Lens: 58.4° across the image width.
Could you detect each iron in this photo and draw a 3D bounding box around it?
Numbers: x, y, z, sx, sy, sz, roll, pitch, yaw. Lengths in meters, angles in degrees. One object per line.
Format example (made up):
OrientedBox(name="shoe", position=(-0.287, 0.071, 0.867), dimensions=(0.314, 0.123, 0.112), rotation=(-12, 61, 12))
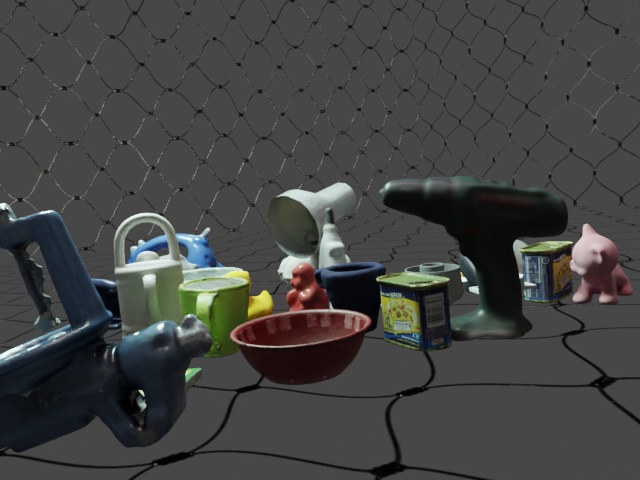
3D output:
OrientedBox(name="iron", position=(-0.353, 0.052, 1.311), dimensions=(0.258, 0.141, 0.119), rotation=(-5, 5, 8))

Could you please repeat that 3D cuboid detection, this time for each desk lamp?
OrientedBox(name="desk lamp", position=(0.010, 0.004, 1.061), dimensions=(0.117, 0.213, 0.204), rotation=(-1, 7, 41))

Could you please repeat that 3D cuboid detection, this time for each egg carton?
OrientedBox(name="egg carton", position=(-0.009, 0.065, 1.208), dimensions=(0.150, 0.069, 0.107), rotation=(-7, 5, -17))

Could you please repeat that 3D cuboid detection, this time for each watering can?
OrientedBox(name="watering can", position=(-0.263, 0.056, 0.879), dimensions=(0.101, 0.194, 0.172), rotation=(-10, 7, -39))

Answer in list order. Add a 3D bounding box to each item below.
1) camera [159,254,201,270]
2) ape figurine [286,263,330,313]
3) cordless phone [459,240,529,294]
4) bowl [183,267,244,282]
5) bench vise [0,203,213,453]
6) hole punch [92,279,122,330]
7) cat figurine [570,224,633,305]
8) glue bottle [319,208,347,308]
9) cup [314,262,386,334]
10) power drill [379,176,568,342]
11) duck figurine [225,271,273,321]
OrientedBox(name="camera", position=(-0.322, 0.084, 1.148), dimensions=(0.143, 0.101, 0.137), rotation=(-4, 5, 11))
OrientedBox(name="ape figurine", position=(-0.024, 0.082, 0.913), dimensions=(0.076, 0.092, 0.078), rotation=(-6, 5, -2))
OrientedBox(name="cordless phone", position=(0.310, -0.003, 0.987), dimensions=(0.148, 0.185, 0.094), rotation=(-8, 6, -28))
OrientedBox(name="bowl", position=(-0.218, 0.098, 1.036), dimensions=(0.167, 0.075, 0.167), rotation=(-5, 5, 1))
OrientedBox(name="bench vise", position=(-0.209, 0.071, 0.515), dimensions=(0.208, 0.220, 0.121), rotation=(-7, 6, -17))
OrientedBox(name="hole punch", position=(-0.361, 0.106, 1.004), dimensions=(0.108, 0.091, 0.101), rotation=(-3, 6, 28))
OrientedBox(name="cat figurine", position=(0.415, 0.033, 0.852), dimensions=(0.067, 0.118, 0.128), rotation=(-1, 7, 42))
OrientedBox(name="glue bottle", position=(0.022, 0.033, 0.956), dimensions=(0.037, 0.173, 0.078), rotation=(-7, 6, -20))
OrientedBox(name="cup", position=(0.040, 0.083, 0.812), dimensions=(0.117, 0.095, 0.092), rotation=(-1, 7, 41))
OrientedBox(name="power drill", position=(0.198, 0.018, 0.733), dimensions=(0.229, 0.208, 0.075), rotation=(-5, 5, 4))
OrientedBox(name="duck figurine", position=(-0.128, 0.092, 0.938), dimensions=(0.105, 0.086, 0.077), rotation=(-9, 6, -32))
